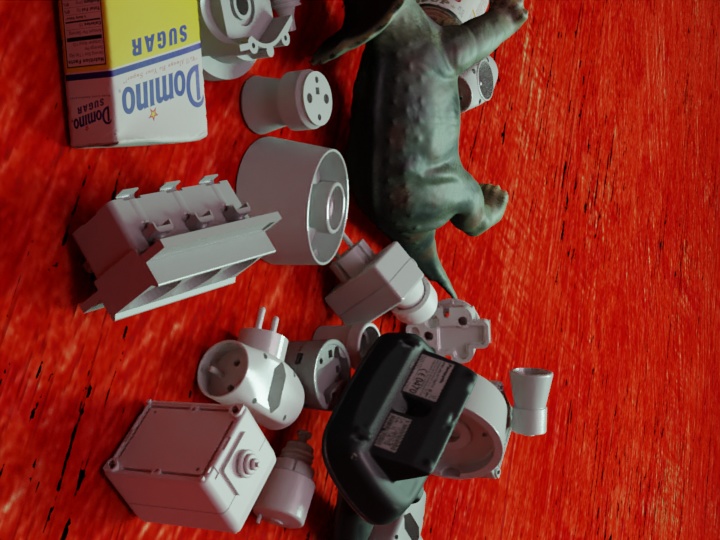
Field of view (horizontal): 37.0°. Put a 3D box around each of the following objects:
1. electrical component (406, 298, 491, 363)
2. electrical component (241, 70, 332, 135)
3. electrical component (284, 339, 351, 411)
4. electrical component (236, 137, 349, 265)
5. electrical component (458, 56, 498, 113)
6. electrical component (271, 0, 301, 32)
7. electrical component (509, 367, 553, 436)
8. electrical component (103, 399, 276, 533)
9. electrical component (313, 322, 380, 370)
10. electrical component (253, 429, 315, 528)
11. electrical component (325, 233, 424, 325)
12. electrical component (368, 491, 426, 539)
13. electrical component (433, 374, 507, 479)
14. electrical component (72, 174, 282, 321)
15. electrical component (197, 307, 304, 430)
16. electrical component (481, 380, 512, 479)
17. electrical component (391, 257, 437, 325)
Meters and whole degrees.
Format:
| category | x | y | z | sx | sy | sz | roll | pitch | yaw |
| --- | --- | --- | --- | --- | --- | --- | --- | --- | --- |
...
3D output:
| category | x | y | z | sx | sy | sz | roll | pitch | yaw |
| --- | --- | --- | --- | --- | --- | --- | --- | --- | --- |
| electrical component | 0.087 | 0.058 | 1.040 | 0.057 | 0.078 | 0.058 | -34 | 122 | -78 |
| electrical component | -0.055 | -0.126 | 0.808 | 0.045 | 0.055 | 0.045 | 3 | 86 | -60 |
| electrical component | -0.041 | 0.081 | 0.833 | 0.055 | 0.047 | 0.055 | 4 | 86 | -60 |
| electrical component | -0.048 | -0.052 | 0.833 | 0.099 | 0.064 | 0.099 | 7 | 90 | -72 |
| electrical component | 0.106 | -0.210 | 1.104 | 0.077 | 0.044 | 0.079 | -46 | 128 | -51 |
| electrical component | -0.060 | -0.214 | 0.824 | 0.035 | 0.035 | 0.061 | -37 | 123 | -55 |
| electrical component | 0.172 | 0.134 | 1.086 | 0.044 | 0.044 | 0.065 | -8 | 101 | -60 |
| electrical component | -0.099 | 0.125 | 0.679 | 0.061 | 0.096 | 0.061 | -62 | 140 | -41 |
| electrical component | -0.011 | 0.063 | 0.887 | 0.040 | 0.046 | 0.040 | 3 | 86 | -60 |
| electrical component | -0.053 | 0.159 | 0.816 | 0.040 | 0.040 | 0.078 | 53 | 45 | -46 |
| electrical component | 0.000 | 0.000 | 0.899 | 0.076 | 0.066 | 0.047 | 51 | 38 | -6 |
| electrical component | 0.033 | 0.238 | 0.962 | 0.079 | 0.043 | 0.077 | 62 | 39 | -38 |
| electrical component | 0.085 | 0.136 | 0.998 | 0.060 | 0.108 | 0.108 | -67 | 143 | -45 |
| electrical component | -0.117 | -0.017 | 0.680 | 0.063 | 0.079 | 0.121 | 59 | 30 | 7 |
| electrical component | -0.074 | 0.067 | 0.779 | 0.077 | 0.043 | 0.079 | 41 | 55 | -52 |
| electrical component | 0.111 | 0.164 | 1.084 | 0.061 | 0.061 | 0.096 | 62 | 39 | -39 |
| electrical component | 0.042 | 0.019 | 0.984 | 0.055 | 0.045 | 0.045 | 52 | 46 | -47 |
